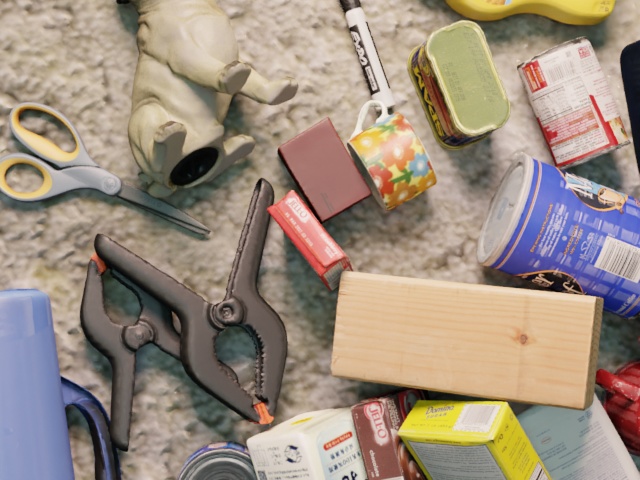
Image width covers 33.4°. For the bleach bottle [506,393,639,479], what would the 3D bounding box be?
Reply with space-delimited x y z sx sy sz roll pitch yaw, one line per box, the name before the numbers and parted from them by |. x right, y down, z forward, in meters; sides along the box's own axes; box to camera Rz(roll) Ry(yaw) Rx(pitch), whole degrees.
bleach bottle | 0.245 0.247 0.942 0.102 0.068 0.251 -28 93 -3

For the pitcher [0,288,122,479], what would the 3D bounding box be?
pitcher | -0.260 0.164 0.888 0.145 0.149 0.243 -6 86 12

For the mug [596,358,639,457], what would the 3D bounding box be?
mug | 0.294 0.146 0.936 0.117 0.081 0.093 32 87 -3

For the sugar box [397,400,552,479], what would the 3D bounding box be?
sugar box | 0.147 0.208 0.883 0.176 0.094 0.048 56 50 -26

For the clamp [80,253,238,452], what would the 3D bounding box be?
clamp | -0.164 0.094 0.927 0.120 0.039 0.171 -36 89 -21

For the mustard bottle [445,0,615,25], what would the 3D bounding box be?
mustard bottle | 0.162 -0.243 0.945 0.191 0.058 0.096 1 87 -4

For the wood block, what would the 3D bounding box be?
wood block | 0.123 0.081 0.887 0.206 0.090 0.091 6 88 19

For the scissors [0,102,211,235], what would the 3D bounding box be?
scissors | -0.203 -0.039 0.941 0.202 0.016 0.096 41 89 -2

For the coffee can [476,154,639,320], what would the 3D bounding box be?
coffee can | 0.220 -0.002 0.923 0.140 0.103 0.103 21 88 -3

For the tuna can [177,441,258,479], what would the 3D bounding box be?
tuna can | -0.084 0.222 0.935 0.086 0.034 0.086 0 89 -4

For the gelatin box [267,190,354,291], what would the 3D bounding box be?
gelatin box | -0.006 0.001 0.909 0.030 0.089 0.073 -38 77 -2

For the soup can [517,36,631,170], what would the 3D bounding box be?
soup can | 0.223 -0.120 0.942 0.068 0.068 0.102 -22 90 -4

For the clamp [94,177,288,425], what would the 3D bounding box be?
clamp | -0.077 0.055 0.923 0.164 0.036 0.210 -27 89 -17

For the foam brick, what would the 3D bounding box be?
foam brick | 0.003 -0.059 0.937 0.053 0.051 0.078 -30 91 -2

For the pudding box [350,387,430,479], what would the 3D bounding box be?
pudding box | 0.073 0.185 0.911 0.039 0.089 0.113 -16 84 29

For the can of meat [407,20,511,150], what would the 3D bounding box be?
can of meat | 0.121 -0.134 0.929 0.057 0.084 0.102 -22 91 -4

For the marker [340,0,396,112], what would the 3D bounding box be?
marker | 0.040 -0.175 0.956 0.020 0.020 0.121 -19 90 -4
